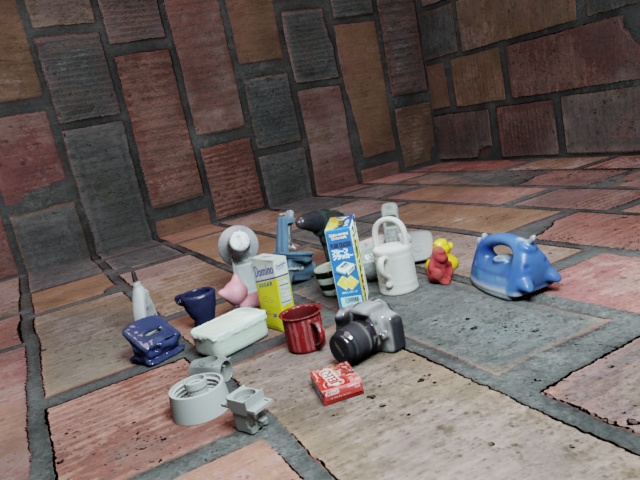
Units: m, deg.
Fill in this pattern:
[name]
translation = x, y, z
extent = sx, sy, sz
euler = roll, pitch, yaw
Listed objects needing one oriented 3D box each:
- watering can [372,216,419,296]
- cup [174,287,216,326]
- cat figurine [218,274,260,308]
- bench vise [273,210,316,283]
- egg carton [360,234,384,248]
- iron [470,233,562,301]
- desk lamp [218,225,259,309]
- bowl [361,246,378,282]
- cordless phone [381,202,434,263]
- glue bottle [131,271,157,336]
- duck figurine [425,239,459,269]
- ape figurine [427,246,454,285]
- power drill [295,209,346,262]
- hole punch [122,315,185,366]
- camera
[watering can]
translation = 0.185, 0.033, 1.452
extent = 0.100, 0.194, 0.173
euler = -9, 12, 10
[cup]
translation = -0.319, 0.180, 1.483
extent = 0.117, 0.095, 0.092
euler = -7, 13, 20
[cat figurine]
translation = -0.194, 0.143, 1.482
extent = 0.128, 0.118, 0.067
euler = -12, 12, -3
[bench vise]
translation = -0.096, 0.034, 1.650
extent = 0.121, 0.220, 0.208
euler = -6, 13, 24
[egg carton]
translation = 0.185, 0.028, 1.776
extent = 0.151, 0.069, 0.107
euler = -20, 14, -34
[iron]
translation = 0.417, 0.044, 1.310
extent = 0.119, 0.141, 0.257
euler = -16, 13, -21
[desk lamp]
translation = -0.215, 0.068, 1.619
extent = 0.118, 0.214, 0.203
euler = -14, 12, -11
[bowl]
translation = 0.143, 0.072, 1.600
extent = 0.167, 0.075, 0.167
euler = -11, 12, 3
[cordless phone]
translation = 0.251, -0.022, 1.669
extent = 0.147, 0.185, 0.094
euler = -9, 12, 14
[glue bottle]
translation = -0.468, 0.164, 1.507
extent = 0.037, 0.173, 0.078
euler = -9, 12, 10
[duck figurine]
translation = 0.325, 0.040, 1.547
extent = 0.105, 0.086, 0.077
euler = -19, 14, -32
[ape figurine]
translation = 0.304, 0.062, 1.454
extent = 0.078, 0.092, 0.076
euler = -18, 14, -27
[power drill]
translation = 0.016, 0.006, 1.701
extent = 0.075, 0.208, 0.230
euler = -4, 14, 32
[hole punch]
translation = -0.384, 0.229, 1.325
extent = 0.100, 0.091, 0.109
euler = -1, 16, 40
[camera]
translation = 0.072, 0.176, 1.119
extent = 0.137, 0.101, 0.142
euler = -21, 16, -39
